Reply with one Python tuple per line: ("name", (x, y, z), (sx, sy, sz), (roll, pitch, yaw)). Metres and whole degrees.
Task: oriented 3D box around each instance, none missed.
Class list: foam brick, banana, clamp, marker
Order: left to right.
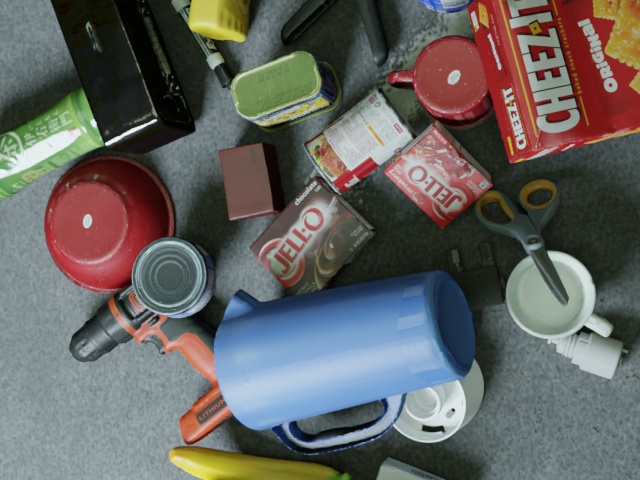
("marker", (-0.128, -0.220, 1.192), (0.020, 0.020, 0.121), (-32, 82, 11))
("foam brick", (-0.073, -0.063, 1.160), (0.053, 0.051, 0.078), (-10, 87, 13))
("banana", (-0.060, 0.247, 1.144), (0.198, 0.069, 0.037), (4, 54, 9))
("clamp", (0.023, -0.274, 1.147), (0.120, 0.039, 0.171), (7, 86, 7))

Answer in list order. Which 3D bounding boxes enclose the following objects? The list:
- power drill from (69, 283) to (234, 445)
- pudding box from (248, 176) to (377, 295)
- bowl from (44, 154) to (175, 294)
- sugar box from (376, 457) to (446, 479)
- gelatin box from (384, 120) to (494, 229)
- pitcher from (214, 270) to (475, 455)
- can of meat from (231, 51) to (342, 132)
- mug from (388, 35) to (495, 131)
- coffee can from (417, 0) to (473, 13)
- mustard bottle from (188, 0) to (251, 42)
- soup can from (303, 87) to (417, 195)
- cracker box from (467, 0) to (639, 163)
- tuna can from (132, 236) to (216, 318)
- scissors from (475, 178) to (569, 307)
("power drill", (-0.166, 0.129, 1.176), (0.184, 0.057, 0.188), (-38, 81, 10))
("pudding box", (-0.007, 0.001, 1.150), (0.090, 0.039, 0.113), (44, 99, 10))
("bowl", (-0.248, -0.019, 1.199), (0.162, 0.055, 0.162), (0, 89, 13))
("sugar box", (0.082, 0.329, 1.121), (0.093, 0.048, 0.176), (19, 95, 14))
("gelatin box", (0.123, -0.067, 1.104), (0.089, 0.030, 0.073), (44, 112, -10))
("pitcher", (0.029, 0.116, 1.068), (0.243, 0.149, 0.145), (-15, 55, 27))
("can of meat", (-0.037, -0.158, 1.136), (0.102, 0.084, 0.057), (-20, 85, 12))
("mug", (0.128, -0.165, 1.098), (0.117, 0.081, 0.093), (7, 91, 13))
("coffee can", (0.124, -0.294, 1.071), (0.103, 0.140, 0.103), (0, 89, 13))
("mustard bottle", (-0.097, -0.315, 1.143), (0.058, 0.096, 0.191), (8, 93, 16))
("soup can", (0.042, -0.105, 1.125), (0.102, 0.068, 0.068), (-36, 82, 10))
("cracker box", (0.270, -0.180, 1.033), (0.213, 0.072, 0.164), (-14, 86, -12))
("tuna can", (-0.156, 0.039, 1.136), (0.086, 0.033, 0.086), (-1, 83, 11))
("scissors", (0.222, -0.007, 1.043), (0.096, 0.202, 0.016), (-28, 125, -8))
